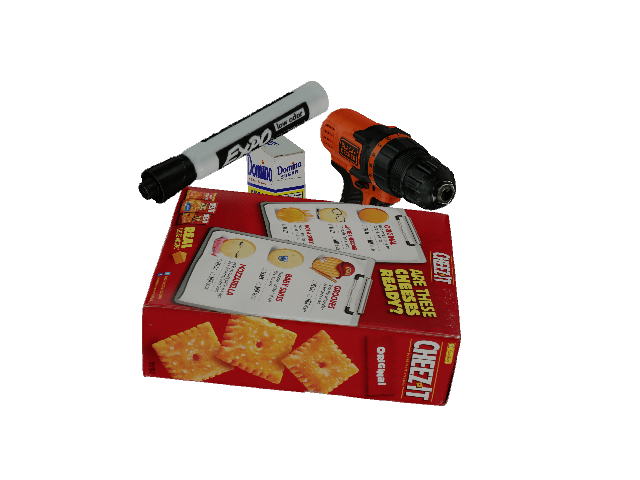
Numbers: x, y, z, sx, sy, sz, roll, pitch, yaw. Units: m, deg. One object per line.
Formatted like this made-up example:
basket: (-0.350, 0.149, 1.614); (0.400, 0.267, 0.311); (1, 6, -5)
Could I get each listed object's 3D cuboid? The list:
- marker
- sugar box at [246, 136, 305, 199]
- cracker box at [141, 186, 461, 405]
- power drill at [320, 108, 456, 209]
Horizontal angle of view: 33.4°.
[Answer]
marker: (-0.045, -0.052, 0.561); (0.120, 0.020, 0.020); (-33, 18, -31)
sugar box: (-0.052, -0.033, 1.255); (0.048, 0.176, 0.093); (-13, 26, -21)
cracker box: (-0.011, 0.038, 0.786); (0.213, 0.072, 0.164); (6, 33, 0)
power drill: (0.053, -0.011, 0.971); (0.057, 0.188, 0.185); (-5, 26, -27)
